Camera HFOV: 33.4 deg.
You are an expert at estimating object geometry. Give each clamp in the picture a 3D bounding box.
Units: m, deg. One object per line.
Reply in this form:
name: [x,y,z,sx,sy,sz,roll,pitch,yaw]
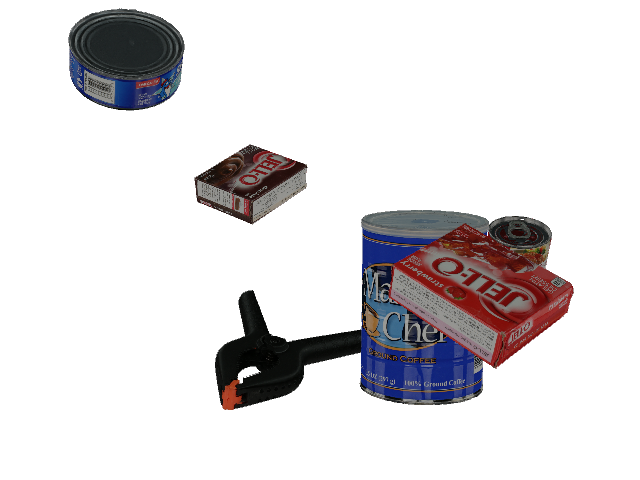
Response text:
clamp: [-0.041,0.122,1.143,0.165,0.036,0.209,13,26,12]

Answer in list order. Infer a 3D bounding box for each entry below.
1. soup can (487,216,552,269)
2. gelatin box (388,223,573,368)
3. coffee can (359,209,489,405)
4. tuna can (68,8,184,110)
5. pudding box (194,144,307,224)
soup can: [0.214,0.033,1.170,0.068,0.102,0.068,0,30,0]
gelatin box: [0.099,0.031,0.662,0.073,0.030,0.089,-28,47,-37]
coffee can: [0.084,0.051,0.871,0.103,0.140,0.103,0,10,0]
tuna can: [-0.147,-0.137,0.809,0.086,0.086,0.034,0,-44,-12]
pudding box: [-0.084,-0.070,1.299,0.090,0.039,0.113,21,40,29]
